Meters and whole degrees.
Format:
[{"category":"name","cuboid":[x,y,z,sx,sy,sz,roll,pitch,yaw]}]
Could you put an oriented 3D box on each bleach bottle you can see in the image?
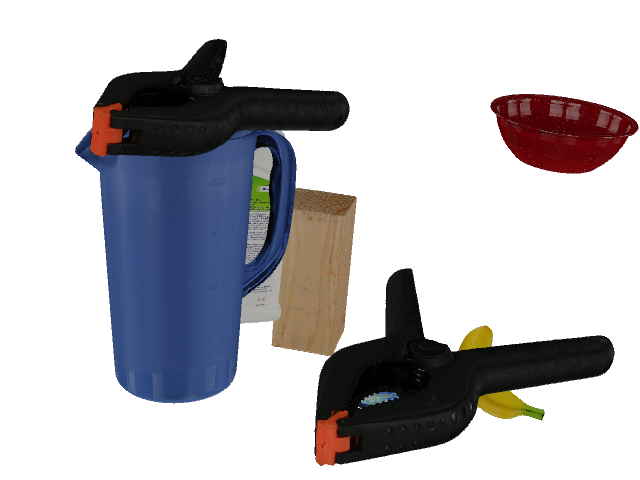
[{"category":"bleach bottle","cuboid":[-0.078,-0.034,1.189,0.102,0.251,0.068,-1,19,-32]}]

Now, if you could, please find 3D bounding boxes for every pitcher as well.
[{"category":"pitcher","cuboid":[-0.113,0.010,0.919,0.149,0.243,0.144,9,21,17]}]

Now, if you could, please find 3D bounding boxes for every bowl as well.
[{"category":"bowl","cuboid":[0.265,-0.115,1.183,0.162,0.055,0.162,5,23,-2]}]

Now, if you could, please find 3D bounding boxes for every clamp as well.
[{"category":"clamp","cuboid":[-0.078,-0.089,0.656,0.171,0.039,0.120,-14,32,-43]},{"category":"clamp","cuboid":[0.058,0.075,0.653,0.165,0.036,0.209,22,31,39]}]

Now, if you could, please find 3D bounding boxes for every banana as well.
[{"category":"banana","cuboid":[0.196,0.157,1.258,0.069,0.037,0.198,9,25,-16]}]

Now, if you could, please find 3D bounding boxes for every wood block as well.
[{"category":"wood block","cuboid":[-0.010,0.042,1.477,0.090,0.206,0.090,9,22,9]}]

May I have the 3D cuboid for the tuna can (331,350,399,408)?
[{"category":"tuna can","cuboid":[0.051,0.125,0.971,0.086,0.034,0.086,4,11,-1]}]
